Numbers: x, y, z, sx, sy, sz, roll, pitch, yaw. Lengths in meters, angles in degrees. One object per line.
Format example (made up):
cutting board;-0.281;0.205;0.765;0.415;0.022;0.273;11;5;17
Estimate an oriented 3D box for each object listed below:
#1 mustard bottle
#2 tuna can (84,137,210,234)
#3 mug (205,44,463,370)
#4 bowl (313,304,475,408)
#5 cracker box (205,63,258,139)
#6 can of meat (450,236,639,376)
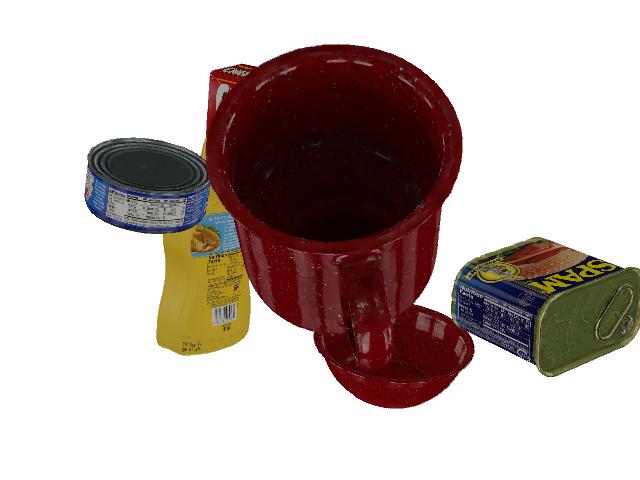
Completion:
mustard bottle;-0.101;0.002;0.965;0.058;0.192;0.096;18;20;38
tuna can;-0.119;-0.038;0.735;0.086;0.034;0.086;10;27;-5
mug;0.009;-0.005;0.412;0.093;0.117;0.081;-14;-30;-5
bowl;0.072;0.122;1.080;0.162;0.055;0.162;2;25;-1
cracker box;-0.047;-0.073;1.182;0.164;0.214;0.072;17;24;27
can of meat;0.150;0.040;0.711;0.101;0.057;0.084;-16;26;-33
